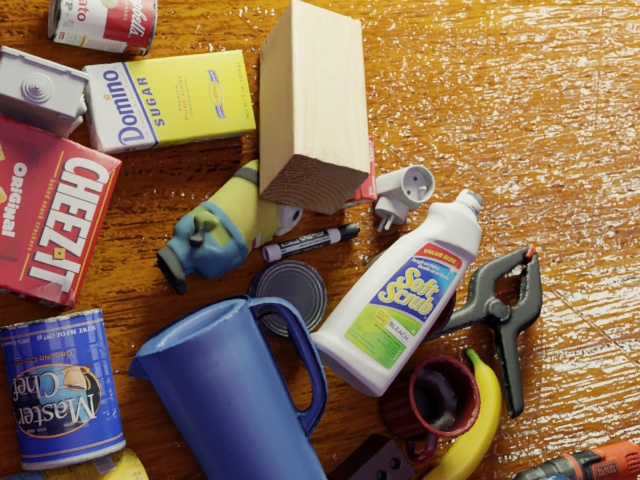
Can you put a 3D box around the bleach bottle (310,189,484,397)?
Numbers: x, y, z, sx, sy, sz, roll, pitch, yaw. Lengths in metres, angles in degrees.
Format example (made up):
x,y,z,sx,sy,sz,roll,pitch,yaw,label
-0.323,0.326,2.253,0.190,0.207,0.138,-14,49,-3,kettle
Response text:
x,y,z,sx,sy,sz,roll,pitch,yaw,label
0.095,0.044,1.167,0.102,0.068,0.250,40,74,-12,bleach bottle

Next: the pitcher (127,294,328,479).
x,y,z,sx,sy,sz,roll,pitch,yaw,label
-0.074,0.183,1.111,0.144,0.149,0.243,-34,103,-40,pitcher

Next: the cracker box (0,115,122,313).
x,y,z,sx,sy,sz,roll,pitch,yaw,label
-0.324,-0.037,1.057,0.213,0.072,0.164,20,78,-21,cracker box

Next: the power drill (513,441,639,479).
x,y,z,sx,sy,sz,roll,pitch,yaw,label
0.330,0.353,1.312,0.184,0.057,0.187,-10,90,-18,power drill

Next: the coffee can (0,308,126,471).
x,y,z,sx,sy,sz,roll,pitch,yaw,label
-0.254,0.145,1.053,0.102,0.103,0.140,-10,89,-24,coffee can

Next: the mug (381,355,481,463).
x,y,z,sx,sy,sz,roll,pitch,yaw,label
0.121,0.196,1.212,0.093,0.082,0.117,19,64,-20,mug

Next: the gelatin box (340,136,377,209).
x,y,z,sx,sy,sz,roll,pitch,yaw,label
0.034,-0.076,1.206,0.030,0.089,0.073,-1,85,-22,gelatin box

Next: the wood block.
x,y,z,sx,sy,sz,roll,pitch,yaw,label
-0.008,-0.143,1.153,0.090,0.091,0.206,13,56,-23,wood block

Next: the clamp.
x,y,z,sx,sy,sz,roll,pitch,yaw,label
0.216,0.100,1.284,0.164,0.036,0.209,39,67,4,clamp

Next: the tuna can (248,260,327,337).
x,y,z,sx,sy,sz,roll,pitch,yaw,label
-0.037,0.066,1.192,0.086,0.034,0.086,2,84,-23,tuna can

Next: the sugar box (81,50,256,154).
x,y,z,sx,sy,sz,roll,pitch,yaw,label
-0.164,-0.149,1.151,0.176,0.048,0.093,-11,90,-25,sugar box

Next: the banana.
x,y,z,sx,sy,sz,roll,pitch,yaw,label
0.171,0.231,1.269,0.069,0.037,0.197,21,72,8,banana

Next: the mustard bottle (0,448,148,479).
x,y,z,sx,sy,sz,roll,pitch,yaw,label
-0.268,0.256,1.039,0.191,0.096,0.058,-9,109,-24,mustard bottle

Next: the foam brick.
x,y,z,sx,sy,sz,roll,pitch,yaw,label
0.059,0.265,1.205,0.078,0.051,0.053,-39,101,-22,foam brick

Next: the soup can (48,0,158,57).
x,y,z,sx,sy,sz,roll,pitch,yaw,label
-0.229,-0.234,1.119,0.102,0.069,0.068,7,82,-22,soup can

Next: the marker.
x,y,z,sx,sy,sz,roll,pitch,yaw,label
-0.008,0.002,1.219,0.121,0.020,0.020,-16,92,-24,marker
